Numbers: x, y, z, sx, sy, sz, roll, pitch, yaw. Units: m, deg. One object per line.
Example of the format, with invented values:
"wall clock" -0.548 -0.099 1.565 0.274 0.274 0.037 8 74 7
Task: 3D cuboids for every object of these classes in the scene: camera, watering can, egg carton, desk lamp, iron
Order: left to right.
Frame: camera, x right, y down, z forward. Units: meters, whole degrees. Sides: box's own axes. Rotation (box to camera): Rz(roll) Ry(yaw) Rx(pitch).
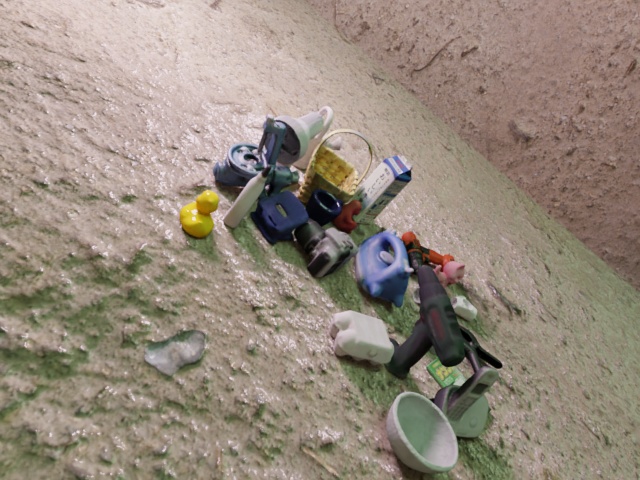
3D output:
"desk lamp" -0.083 -0.244 1.517 0.118 0.213 0.204 44 30 5
"watering can" -0.015 -0.311 1.704 0.173 0.193 0.100 6 44 -45
"camera" 0.013 0.005 1.413 0.136 0.100 0.143 49 30 13
"egg carton" 0.092 0.217 1.256 0.151 0.069 0.107 20 36 -32
"iron" 0.174 0.046 1.506 0.119 0.141 0.258 24 34 -27

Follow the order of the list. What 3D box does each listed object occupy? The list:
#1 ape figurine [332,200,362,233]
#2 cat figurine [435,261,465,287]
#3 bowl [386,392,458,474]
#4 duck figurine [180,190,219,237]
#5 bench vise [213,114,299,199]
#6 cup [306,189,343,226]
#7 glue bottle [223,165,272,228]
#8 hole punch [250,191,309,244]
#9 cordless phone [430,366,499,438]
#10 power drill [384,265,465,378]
"ape figurine" 0.082 -0.074 1.607 0.076 0.092 0.077 28 32 -22
"cat figurine" 0.373 0.099 1.690 0.128 0.117 0.067 13 40 -39
"bowl" 0.189 0.392 1.133 0.168 0.074 0.167 29 32 -20
"duck figurine" -0.247 -0.063 1.216 0.078 0.086 0.104 27 32 -23
"bench vise" -0.131 -0.207 1.406 0.208 0.219 0.121 1 49 -49
"cup" 0.004 -0.073 1.512 0.118 0.094 0.091 -8 56 -53
"glue bottle" -0.156 -0.105 1.289 0.037 0.173 0.078 34 30 -12
"hole punch" -0.096 -0.058 1.380 0.101 0.091 0.108 -7 55 -53
"cordless phone" 0.342 0.350 1.255 0.148 0.185 0.094 19 36 -34
"power drill" 0.222 0.202 1.288 0.076 0.208 0.229 12 41 -41
